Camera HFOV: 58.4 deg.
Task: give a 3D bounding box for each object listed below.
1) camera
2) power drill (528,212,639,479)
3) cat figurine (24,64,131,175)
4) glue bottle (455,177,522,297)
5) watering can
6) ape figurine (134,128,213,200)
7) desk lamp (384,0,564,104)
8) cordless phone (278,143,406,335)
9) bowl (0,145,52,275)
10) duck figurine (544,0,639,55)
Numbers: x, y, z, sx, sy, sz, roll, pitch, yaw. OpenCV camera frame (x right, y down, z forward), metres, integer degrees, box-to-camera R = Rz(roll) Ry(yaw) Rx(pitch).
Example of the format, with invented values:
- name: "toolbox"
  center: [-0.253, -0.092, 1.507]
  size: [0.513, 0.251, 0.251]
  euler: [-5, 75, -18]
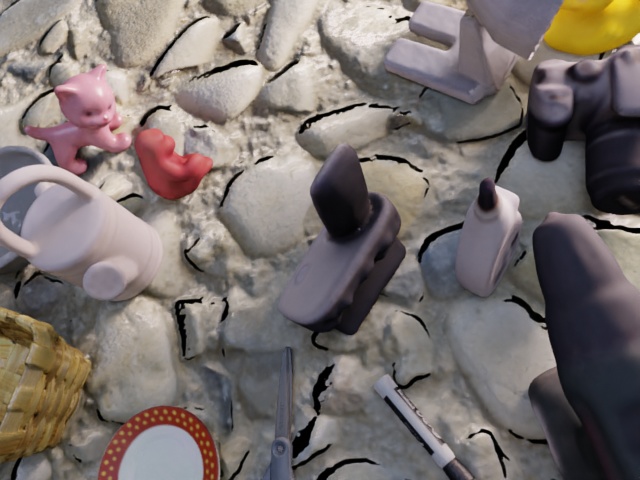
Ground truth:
- name: "camera"
  center: [0.265, -0.100, 0.526]
  size: [0.143, 0.101, 0.137]
  euler: [3, 70, 17]
- name: "power drill"
  center: [0.199, 0.115, 0.398]
  size: [0.075, 0.209, 0.229]
  euler: [-21, 64, 7]
- name: "cat figurine"
  center: [-0.296, -0.152, 0.700]
  size: [0.128, 0.118, 0.067]
  euler: [-29, 64, 3]
- name: "glue bottle"
  center: [0.143, -0.010, 0.485]
  size: [0.037, 0.173, 0.078]
  euler: [28, 79, 24]
- name: "watering can"
  center: [-0.247, -0.007, 0.585]
  size: [0.172, 0.194, 0.101]
  euler: [20, 76, 23]
- name: "ape figurine"
  center: [-0.177, -0.094, 0.656]
  size: [0.077, 0.092, 0.076]
  euler: [40, 84, 26]
- name: "desk lamp"
  center: [0.150, -0.229, 0.549]
  size: [0.202, 0.214, 0.118]
  euler: [28, 78, 24]
- name: "cordless phone"
  center: [0.005, 0.002, 0.513]
  size: [0.094, 0.185, 0.148]
  euler: [25, 77, 24]
- name: "bowl"
  center: [-0.372, -0.026, 0.695]
  size: [0.167, 0.075, 0.167]
  euler: [-6, 67, 14]
- name: "duck figurine"
  center: [0.286, -0.246, 0.588]
  size: [0.104, 0.086, 0.077]
  euler: [-3, 68, 15]
